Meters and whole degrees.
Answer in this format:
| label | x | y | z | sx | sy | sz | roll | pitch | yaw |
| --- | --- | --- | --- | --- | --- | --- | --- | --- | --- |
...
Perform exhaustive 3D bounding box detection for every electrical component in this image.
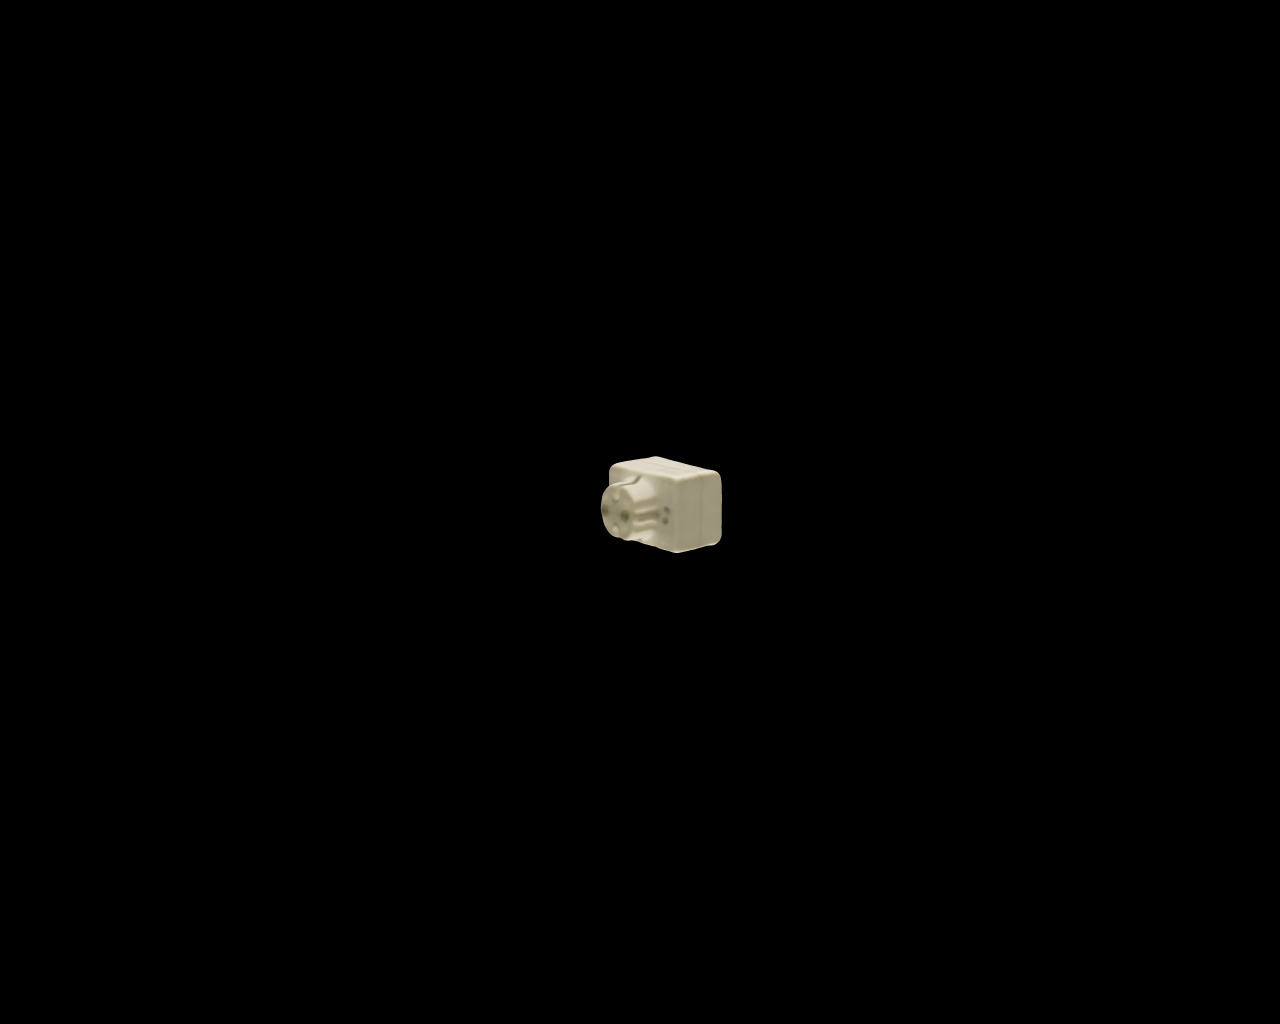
| label | x | y | z | sx | sy | sz | roll | pitch | yaw |
| --- | --- | --- | --- | --- | --- | --- | --- | --- | --- |
| electrical component | 0.001 | -0.003 | 0.650 | 0.077 | 0.047 | 0.066 | -11 | 17 | -38 |
